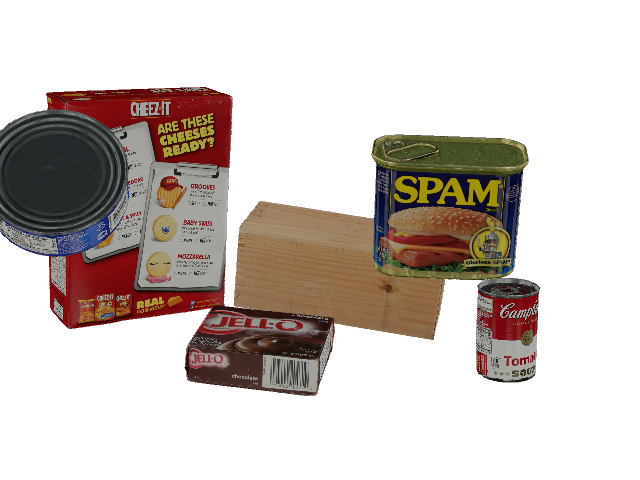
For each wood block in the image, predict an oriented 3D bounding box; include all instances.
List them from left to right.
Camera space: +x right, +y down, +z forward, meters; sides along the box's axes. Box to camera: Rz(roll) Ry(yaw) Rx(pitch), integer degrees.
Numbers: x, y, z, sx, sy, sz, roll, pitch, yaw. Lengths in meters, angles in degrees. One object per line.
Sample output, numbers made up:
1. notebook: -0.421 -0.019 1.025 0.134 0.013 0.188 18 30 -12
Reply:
1. wood block: 0.024 0.029 1.093 0.206 0.091 0.090 10 22 8

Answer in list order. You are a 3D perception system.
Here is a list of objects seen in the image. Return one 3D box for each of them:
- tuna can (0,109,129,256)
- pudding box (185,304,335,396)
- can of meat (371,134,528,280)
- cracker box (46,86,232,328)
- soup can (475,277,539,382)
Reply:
1. tuna can: -0.158 -0.034 0.641 0.086 0.086 0.034 0 -28 -8
2. pudding box: -0.049 0.092 0.908 0.113 0.039 0.090 7 20 7
3. can of meat: 0.084 -0.022 0.718 0.102 0.084 0.057 3 25 5
4. cracker box: -0.173 -0.035 1.016 0.163 0.214 0.072 -7 19 -31
5. soup can: 0.208 0.100 1.194 0.068 0.102 0.068 -1 14 0
